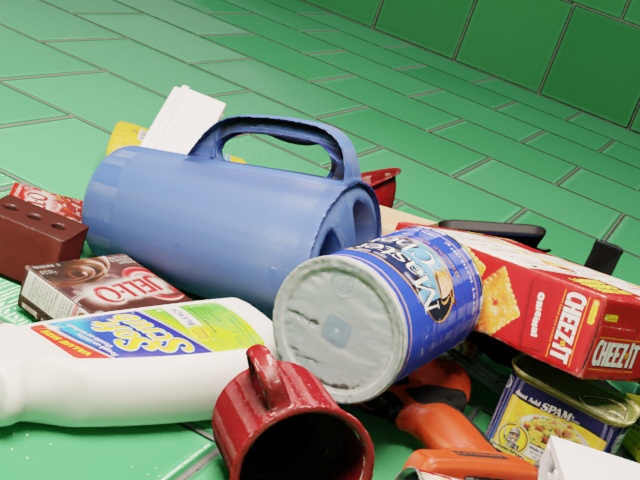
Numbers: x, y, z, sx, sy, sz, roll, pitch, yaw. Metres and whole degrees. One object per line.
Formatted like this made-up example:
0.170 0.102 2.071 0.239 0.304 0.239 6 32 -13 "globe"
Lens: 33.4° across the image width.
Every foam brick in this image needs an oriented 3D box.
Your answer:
-0.240 0.003 0.879 0.078 0.051 0.053 21 19 6 "foam brick"

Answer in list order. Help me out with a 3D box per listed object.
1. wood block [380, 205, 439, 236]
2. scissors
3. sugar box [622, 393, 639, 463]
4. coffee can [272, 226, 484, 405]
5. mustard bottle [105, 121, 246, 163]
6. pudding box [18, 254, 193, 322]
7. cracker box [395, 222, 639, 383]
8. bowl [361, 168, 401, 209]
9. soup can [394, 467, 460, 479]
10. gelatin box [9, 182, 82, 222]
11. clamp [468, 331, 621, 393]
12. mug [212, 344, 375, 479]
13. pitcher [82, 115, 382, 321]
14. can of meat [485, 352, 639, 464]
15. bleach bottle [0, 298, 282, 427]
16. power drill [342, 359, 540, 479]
-0.006 0.001 1.003 0.206 0.091 0.090 18 14 23 "wood block"
0.147 0.114 0.932 0.202 0.016 0.096 38 13 10 "scissors"
0.358 0.189 0.948 0.176 0.048 0.093 11 19 -18 "sugar box"
0.045 0.050 0.774 0.103 0.103 0.140 28 22 24 "coffee can"
-0.140 -0.074 1.179 0.191 0.058 0.096 16 22 -9 "mustard bottle"
-0.165 0.050 0.839 0.090 0.039 0.113 30 22 27 "pudding box"
0.181 0.051 0.881 0.163 0.072 0.214 9 10 -43 "cracker box"
0.016 -0.028 1.133 0.162 0.055 0.162 -17 9 2 "bowl"
0.097 0.186 0.671 0.102 0.068 0.068 15 19 -14 "soup can"
-0.249 -0.018 0.961 0.073 0.030 0.089 15 19 -11 "gelatin box"
0.218 0.096 0.990 0.172 0.039 0.120 25 30 24 "clamp"
-0.025 0.119 0.678 0.093 0.117 0.082 -22 25 -10 "mug"
-0.077 -0.018 0.906 0.243 0.145 0.149 15 59 26 "pitcher"
0.185 0.148 0.834 0.102 0.084 0.057 27 20 22 "can of meat"
-0.139 0.090 0.723 0.250 0.068 0.103 -3 28 -42 "bleach bottle"
0.061 0.135 0.794 0.184 0.057 0.188 10 21 -25 "power drill"
